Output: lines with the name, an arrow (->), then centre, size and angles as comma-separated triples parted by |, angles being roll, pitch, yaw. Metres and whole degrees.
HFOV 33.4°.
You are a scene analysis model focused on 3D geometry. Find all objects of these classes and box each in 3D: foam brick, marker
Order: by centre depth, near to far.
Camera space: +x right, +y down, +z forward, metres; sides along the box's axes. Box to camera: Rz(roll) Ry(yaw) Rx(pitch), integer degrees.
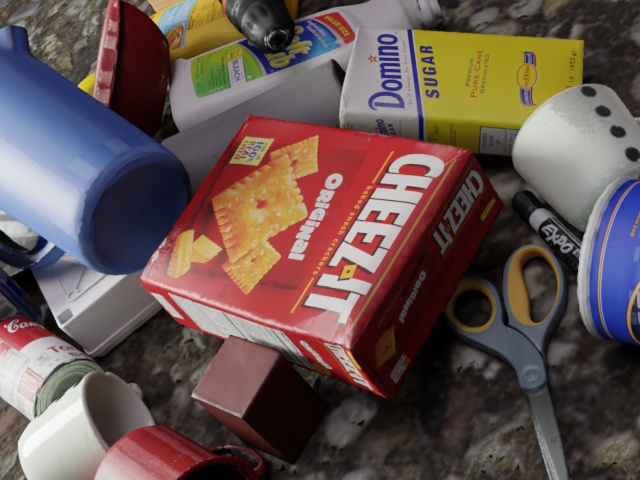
marker -> 0.168, 0.001, 0.736 | 0.020, 0.020, 0.121 | -36, 41, 1
foam brick -> -0.041, 0.111, 0.739 | 0.051, 0.078, 0.053 | 16, 65, 38

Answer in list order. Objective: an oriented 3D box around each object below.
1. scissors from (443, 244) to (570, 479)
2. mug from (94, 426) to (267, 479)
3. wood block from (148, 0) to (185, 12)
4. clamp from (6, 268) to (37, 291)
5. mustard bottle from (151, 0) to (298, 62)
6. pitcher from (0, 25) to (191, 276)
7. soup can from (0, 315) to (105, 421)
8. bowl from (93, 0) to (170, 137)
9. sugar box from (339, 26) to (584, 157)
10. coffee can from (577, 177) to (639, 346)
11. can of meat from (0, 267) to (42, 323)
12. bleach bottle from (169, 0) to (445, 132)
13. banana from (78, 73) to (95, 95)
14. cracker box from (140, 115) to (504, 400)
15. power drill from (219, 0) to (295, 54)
scissors -> 0.121, 0.087, 0.699 | 0.096, 0.016, 0.201 | -8, 50, 25
mug -> -0.091, 0.171, 0.723 | 0.117, 0.093, 0.082 | -26, 29, -35
wood block -> -0.083, -0.303, 1.096 | 0.206, 0.090, 0.090 | -11, 50, 24
clamp -> -0.366, 0.095, 0.985 | 0.210, 0.036, 0.164 | -3, 53, 25
mustard bottle -> -0.119, -0.205, 1.061 | 0.192, 0.058, 0.096 | -11, 47, 24
pitcher -> -0.222, -0.058, 0.877 | 0.144, 0.149, 0.243 | -41, 50, -23
soup can -> -0.227, 0.109, 0.864 | 0.102, 0.068, 0.068 | 23, 69, 42
bowl -> -0.175, -0.146, 0.990 | 0.055, 0.162, 0.162 | 6, 44, -18
sugar box -> 0.108, -0.113, 0.812 | 0.176, 0.048, 0.093 | 6, 56, 8
coffee can -> 0.237, 0.021, 0.620 | 0.141, 0.102, 0.102 | 10, 61, 37
can of meat -> -0.297, 0.042, 0.914 | 0.102, 0.084, 0.057 | 26, 68, 35
bleach bottle -> -0.011, -0.164, 0.959 | 0.251, 0.068, 0.102 | -22, 43, 11
banana -> -0.233, -0.108, 1.068 | 0.070, 0.037, 0.197 | -7, 52, 26
cracker box -> -0.005, 0.001, 0.755 | 0.214, 0.072, 0.164 | 14, 63, 42
power drill -> -0.003, -0.244, 0.948 | 0.187, 0.057, 0.184 | -23, 43, -6
